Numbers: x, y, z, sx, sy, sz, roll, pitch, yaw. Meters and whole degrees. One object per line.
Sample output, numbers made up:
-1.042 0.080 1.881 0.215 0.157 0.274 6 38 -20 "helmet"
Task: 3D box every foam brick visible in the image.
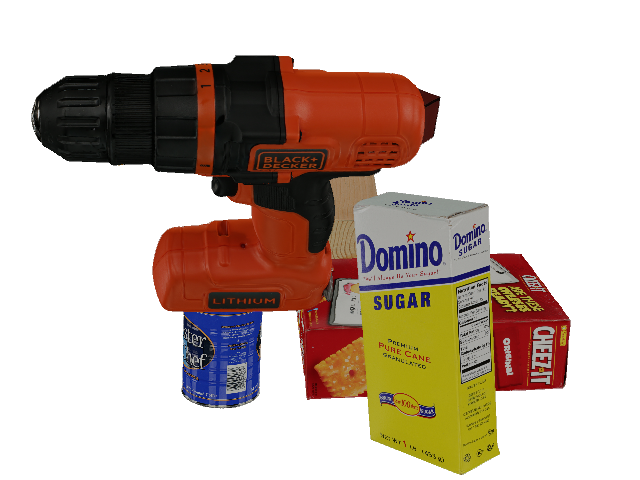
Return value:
0.091 -0.147 1.233 0.078 0.053 0.051 23 34 27 "foam brick"

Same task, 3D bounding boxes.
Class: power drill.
-0.051 -0.024 0.563 0.184 0.057 0.188 1 -28 -8 "power drill"

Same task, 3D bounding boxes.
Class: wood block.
0.033 -0.035 1.531 0.091 0.090 0.206 3 27 -3 "wood block"

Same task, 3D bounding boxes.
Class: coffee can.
-0.126 0.129 1.369 0.103 0.140 0.103 3 18 -1 "coffee can"

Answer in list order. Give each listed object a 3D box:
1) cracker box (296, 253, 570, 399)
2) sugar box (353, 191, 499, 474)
0.088 0.071 0.925 0.213 0.072 0.164 -1 19 -3 "cracker box"
0.071 0.060 0.721 0.048 0.176 0.094 -18 18 -37 "sugar box"
